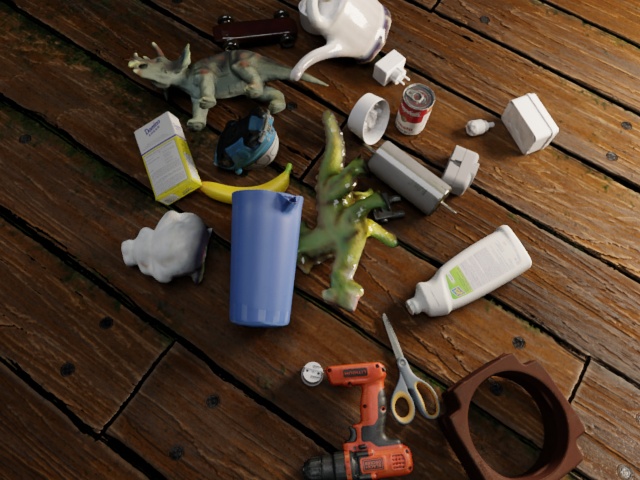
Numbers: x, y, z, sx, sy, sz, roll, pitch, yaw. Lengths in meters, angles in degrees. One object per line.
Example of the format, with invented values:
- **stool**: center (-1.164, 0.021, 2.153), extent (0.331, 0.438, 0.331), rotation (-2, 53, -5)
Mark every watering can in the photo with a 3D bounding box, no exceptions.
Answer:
- **watering can**: center (0.047, -0.472, 1.159), extent (0.222, 0.104, 0.350), rotation (24, 78, -40)

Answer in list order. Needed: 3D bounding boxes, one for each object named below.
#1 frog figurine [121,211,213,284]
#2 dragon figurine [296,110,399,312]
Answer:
- **frog figurine**: center (-0.291, 0.010, 0.968), extent (0.159, 0.122, 0.138), rotation (10, 86, -11)
- **dragon figurine**: center (0.003, -0.051, 1.010), extent (0.242, 0.120, 0.417), rotation (-27, 64, 2)
